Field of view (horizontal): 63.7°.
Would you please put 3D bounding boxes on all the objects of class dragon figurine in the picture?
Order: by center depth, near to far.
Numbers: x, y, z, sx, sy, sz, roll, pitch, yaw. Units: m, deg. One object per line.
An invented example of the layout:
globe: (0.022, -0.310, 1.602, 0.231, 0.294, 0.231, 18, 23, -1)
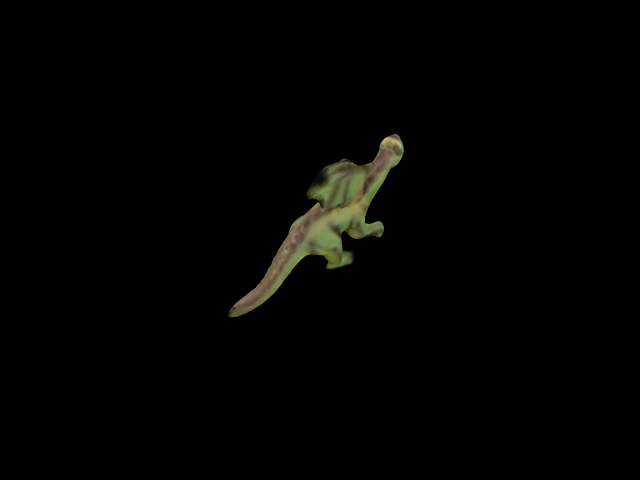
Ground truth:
dragon figurine: (0.003, -0.043, 0.850, 0.123, 0.416, 0.237, 39, -27, 23)
